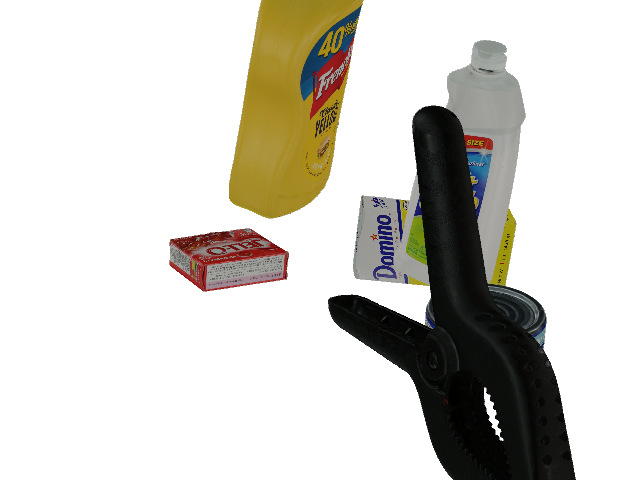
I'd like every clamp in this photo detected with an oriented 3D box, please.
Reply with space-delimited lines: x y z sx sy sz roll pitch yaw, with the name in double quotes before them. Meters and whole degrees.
"clamp" 0.071 0.047 0.531 0.036 0.165 0.210 -7 44 -26

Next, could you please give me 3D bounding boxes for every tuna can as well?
"tuna can" 0.116 0.063 0.754 0.086 0.034 0.086 0 25 0

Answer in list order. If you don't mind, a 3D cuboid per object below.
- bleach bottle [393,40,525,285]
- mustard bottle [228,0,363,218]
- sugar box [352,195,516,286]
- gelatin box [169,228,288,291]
"bleach bottle" 0.133 -0.070 1.008 0.103 0.251 0.068 24 40 26
"mustard bottle" -0.011 -0.114 0.672 0.058 0.192 0.096 24 37 17
"sugar box" 0.129 0.005 1.228 0.176 0.093 0.048 4 23 -3
"gelatin box" -0.085 0.016 0.985 0.089 0.030 0.073 -9 23 -31
